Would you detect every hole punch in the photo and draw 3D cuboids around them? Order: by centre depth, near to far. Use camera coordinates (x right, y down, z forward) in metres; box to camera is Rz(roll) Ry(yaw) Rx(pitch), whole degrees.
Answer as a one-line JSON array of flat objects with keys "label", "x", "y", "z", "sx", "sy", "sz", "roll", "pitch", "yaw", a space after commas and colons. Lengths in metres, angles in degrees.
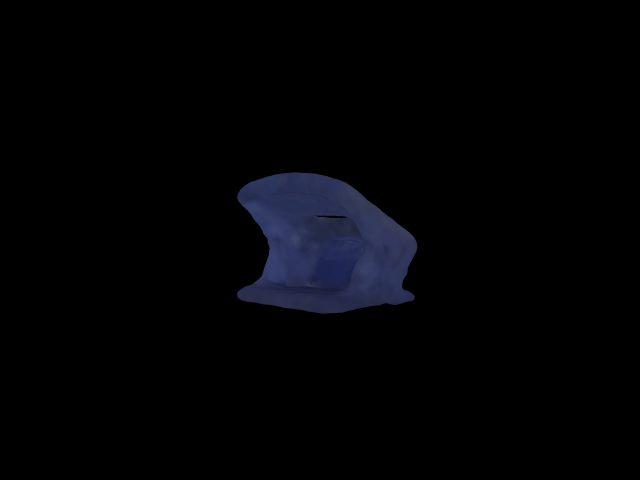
[{"label": "hole punch", "x": 0.004, "y": 0.001, "z": 0.400, "sx": 0.108, "sy": 0.091, "sz": 0.101, "roll": 2, "pitch": 3, "yaw": 43}]
